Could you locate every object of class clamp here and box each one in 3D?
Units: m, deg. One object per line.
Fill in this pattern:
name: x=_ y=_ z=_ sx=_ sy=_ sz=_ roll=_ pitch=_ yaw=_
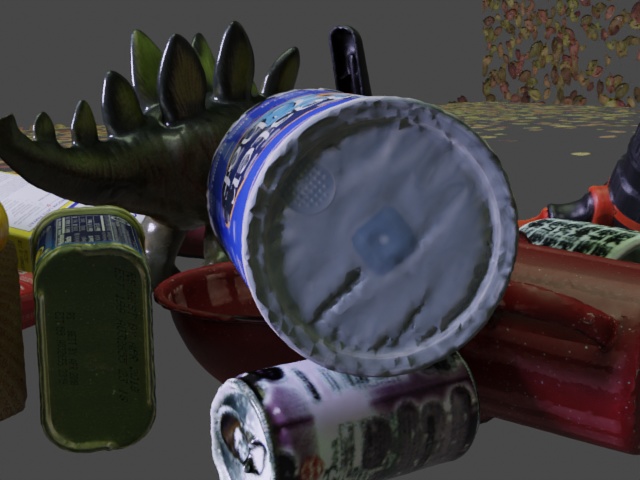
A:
clamp: x=0.035 y=-0.056 z=0.848 sx=0.036 sy=0.164 sz=0.209 roll=7 pitch=-21 yaw=36

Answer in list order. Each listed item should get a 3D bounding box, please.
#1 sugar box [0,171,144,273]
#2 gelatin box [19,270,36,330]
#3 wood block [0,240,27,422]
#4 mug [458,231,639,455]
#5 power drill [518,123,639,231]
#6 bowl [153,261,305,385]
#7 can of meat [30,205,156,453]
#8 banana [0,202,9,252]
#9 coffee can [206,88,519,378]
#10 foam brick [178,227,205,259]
sugar box: x=-0.220 y=-0.009 z=0.842 sx=0.176 sy=0.048 sz=0.093 roll=15 pitch=32 yaw=18
gelatin box: x=-0.231 y=0.037 z=0.710 sx=0.089 sy=0.030 sz=0.073 roll=14 pitch=14 yaw=20
wood block: x=-0.260 y=0.044 z=0.544 sx=0.206 sy=0.091 sz=0.090 roll=3 pitch=11 yaw=27
mug: x=0.109 y=0.042 z=0.467 sx=0.082 sy=0.093 sz=0.117 roll=11 pitch=-17 yaw=34
power drill: x=0.135 y=-0.013 z=0.662 sx=0.187 sy=0.057 sz=0.184 roll=-4 pitch=-35 yaw=1
bowl: x=-0.007 y=0.048 z=0.575 sx=0.162 sy=0.055 sz=0.162 roll=-2 pitch=10 yaw=0
can of meat: x=-0.108 y=0.041 z=0.509 sx=0.057 sy=0.102 sz=0.084 roll=-4 pitch=12 yaw=-13
banana: x=-0.191 y=-0.011 z=0.482 sx=0.198 sy=0.037 sz=0.069 roll=5 pitch=25 yaw=37
coffee can: x=0.010 y=-0.011 z=0.449 sx=0.102 sy=0.103 sz=0.140 roll=-4 pitch=10 yaw=-11
foam brick: x=-0.088 y=-0.015 z=0.952 sx=0.051 sy=0.053 sz=0.078 roll=4 pitch=13 yaw=27
